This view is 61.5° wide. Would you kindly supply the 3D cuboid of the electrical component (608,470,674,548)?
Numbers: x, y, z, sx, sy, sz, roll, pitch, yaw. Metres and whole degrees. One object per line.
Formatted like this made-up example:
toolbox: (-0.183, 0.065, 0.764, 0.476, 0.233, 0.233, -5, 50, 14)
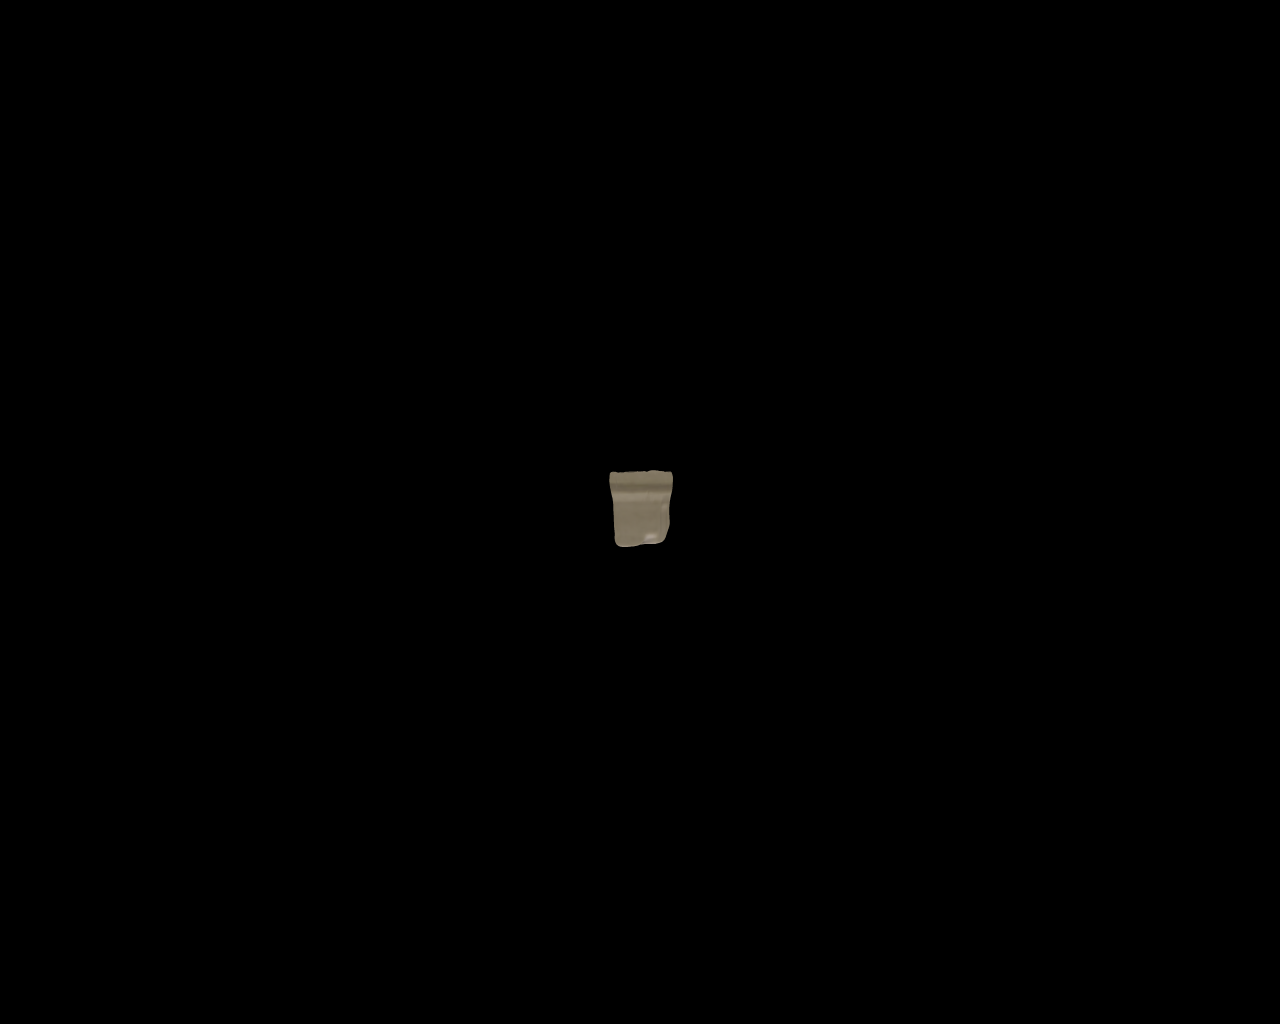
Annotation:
electrical component: (0.001, -0.003, 0.650, 0.040, 0.046, 0.040, 0, 2, 0)
